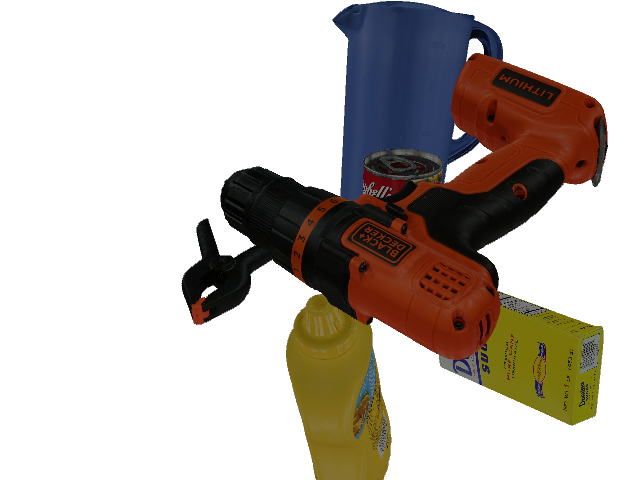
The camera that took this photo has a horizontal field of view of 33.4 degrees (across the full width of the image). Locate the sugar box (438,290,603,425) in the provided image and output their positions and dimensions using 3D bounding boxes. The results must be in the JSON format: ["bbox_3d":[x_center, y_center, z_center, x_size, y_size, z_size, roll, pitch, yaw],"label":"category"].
[{"bbox_3d":[0.194,0.107,1.059,0.048,0.093,0.177,-12,20,-40],"label":"sugar box"}]

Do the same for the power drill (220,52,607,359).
[{"bbox_3d":[0.059,-0.032,0.612,0.185,0.057,0.187,31,59,31],"label":"power drill"}]

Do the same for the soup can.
[{"bbox_3d":[0.069,-0.020,0.917,0.068,0.102,0.068,0,24,0],"label":"soup can"}]

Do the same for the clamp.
[{"bbox_3d":[-0.102,0.033,1.244,0.120,0.039,0.171,-2,40,12],"label":"clamp"}]

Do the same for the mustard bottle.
[{"bbox_3d":[0.013,0.102,0.744,0.058,0.096,0.191,4,-40,13],"label":"mustard bottle"}]

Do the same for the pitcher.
[{"bbox_3d":[0.096,-0.132,1.149,0.149,0.243,0.144,12,14,30],"label":"pitcher"}]
